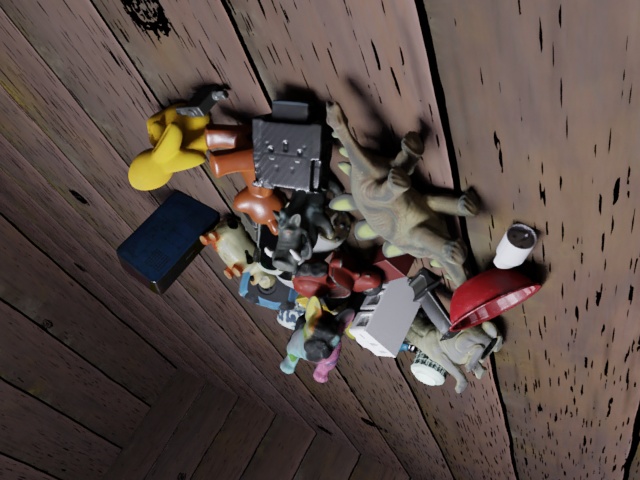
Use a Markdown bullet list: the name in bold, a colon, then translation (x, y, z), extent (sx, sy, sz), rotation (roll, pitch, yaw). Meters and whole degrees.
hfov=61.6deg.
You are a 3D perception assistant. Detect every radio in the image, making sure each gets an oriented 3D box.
- **radio**: translation (-0.353, 0.001, 1.254), extent (0.131, 0.229, 0.073), rotation (31, 149, 10)

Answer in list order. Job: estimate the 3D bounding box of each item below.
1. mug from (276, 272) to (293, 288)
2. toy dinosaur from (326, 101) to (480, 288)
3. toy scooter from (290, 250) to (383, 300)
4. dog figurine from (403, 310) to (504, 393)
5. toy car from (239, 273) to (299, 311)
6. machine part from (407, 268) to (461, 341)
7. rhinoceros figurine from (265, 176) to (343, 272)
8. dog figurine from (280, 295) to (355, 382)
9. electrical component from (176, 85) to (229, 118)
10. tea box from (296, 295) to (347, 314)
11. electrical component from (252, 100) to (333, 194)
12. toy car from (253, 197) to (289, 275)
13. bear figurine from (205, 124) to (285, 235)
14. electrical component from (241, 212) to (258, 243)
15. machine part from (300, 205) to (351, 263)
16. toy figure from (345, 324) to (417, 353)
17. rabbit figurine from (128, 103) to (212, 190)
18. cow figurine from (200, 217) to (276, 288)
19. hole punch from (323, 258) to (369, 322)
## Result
- **mug**: translation (-0.048, 0.076, 1.235), extent (0.110, 0.081, 0.107), rotation (21, 163, 11)
- **toy dinosaur**: translation (0.142, -0.030, 0.830), extent (0.470, 0.105, 0.199), rotation (47, 156, -28)
- **toy scooter**: translation (0.017, 0.063, 0.993), extent (0.184, 0.075, 0.135), rotation (-2, 156, 24)
- **dog figurine**: translation (0.257, 0.184, 1.089), extent (0.191, 0.121, 0.172), rotation (41, 119, 33)
- **toy car**: translation (-0.116, 0.119, 1.365), extent (0.162, 0.109, 0.103), rotation (17, 176, 5)
- **machine part**: translation (0.217, 0.123, 1.021), extent (0.139, 0.039, 0.084), rotation (60, 151, 13)
- **rhinoceros figurine**: translation (-0.027, -0.037, 0.900), extent (0.073, 0.190, 0.112), rotation (9, 164, 31)
- **dog figurine**: translation (0.005, 0.173, 1.062), extent (0.108, 0.191, 0.219), rotation (21, 133, 1)
- **electrical component**: translation (-0.193, -0.226, 0.881), extent (0.094, 0.063, 0.021), rotation (8, 145, 38)
- **tea box**: translation (0.029, 0.134, 1.254), extent (0.098, 0.068, 0.170), rotation (42, 153, -18)
- **electrical component**: translation (-0.042, -0.140, 0.804), extent (0.115, 0.058, 0.134), rotation (7, 107, 17)
- **toy car**: translation (-0.095, -0.011, 1.109), extent (0.074, 0.056, 0.201), rotation (17, 128, 10)
- **bear figurine**: translation (-0.126, -0.100, 0.939), extent (0.132, 0.120, 0.195), rotation (-7, 138, -13)
- **electrical component**: translation (-0.136, -0.032, 1.178), extent (0.078, 0.045, 0.102), rotation (53, 159, 25)
- **machine part**: translation (-0.002, -0.003, 1.045), extent (0.079, 0.079, 0.243), rotation (33, 154, -3)
- **toy figure**: translation (0.142, 0.209, 1.238), extent (0.180, 0.089, 0.082), rotation (23, 148, 24)
- **rabbit figurine**: translation (-0.264, -0.154, 0.960), extent (0.163, 0.173, 0.121), rotation (4, 138, 50)
- **cow figurine**: translation (-0.172, 0.032, 1.259), extent (0.194, 0.127, 0.085), rotation (54, 148, -11)
- **hole punch**: translation (0.063, 0.101, 1.108), extent (0.092, 0.116, 0.142), rotation (21, 154, 30)
